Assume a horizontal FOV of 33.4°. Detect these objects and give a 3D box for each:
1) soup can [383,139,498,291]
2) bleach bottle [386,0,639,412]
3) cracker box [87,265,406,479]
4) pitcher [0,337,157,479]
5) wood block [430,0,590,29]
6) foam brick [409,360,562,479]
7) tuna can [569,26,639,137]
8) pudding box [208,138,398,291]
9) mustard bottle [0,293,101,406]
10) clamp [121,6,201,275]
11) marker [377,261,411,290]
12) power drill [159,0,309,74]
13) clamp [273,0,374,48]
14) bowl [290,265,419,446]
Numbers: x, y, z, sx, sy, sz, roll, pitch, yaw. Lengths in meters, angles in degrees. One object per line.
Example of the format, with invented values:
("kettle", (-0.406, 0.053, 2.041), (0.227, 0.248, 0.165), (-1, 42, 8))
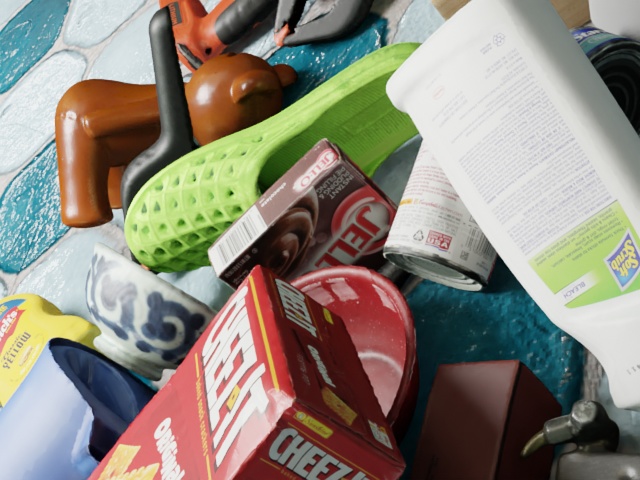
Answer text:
("soup can", (0.086, -0.027, 0.653), (0.069, 0.068, 0.102), (10, 76, 47))
("bleach bottle", (0.131, -0.005, 0.547), (0.103, 0.067, 0.251), (-41, 65, 37))
("cracker box", (-0.064, 0.135, 0.541), (0.214, 0.072, 0.164), (-52, 19, 10))
("pitcher", (-0.194, 0.194, 0.712), (0.243, 0.149, 0.145), (-51, 53, 2))
("wood block", (0.173, -0.215, 0.722), (0.206, 0.090, 0.091), (-32, 40, 20))
("foam brick", (0.087, 0.109, 0.562), (0.053, 0.051, 0.078), (-7, 54, 41))
("tuna can", (0.159, -0.079, 0.624), (0.086, 0.086, 0.034), (-51, 40, -4))
("pudding box", (-0.005, 0.001, 0.709), (0.113, 0.090, 0.039), (-42, 37, 10))
("mustard bottle", (-0.248, 0.093, 0.887), (0.192, 0.058, 0.096), (17, 73, 49))
("clamp", (-0.083, -0.057, 0.825), (0.036, 0.164, 0.210), (-104, 35, -62))
("marker", (0.079, -0.015, 0.699), (0.121, 0.020, 0.020), (-51, 38, -3))
("power drill", (-0.064, -0.249, 1.000), (0.188, 0.057, 0.184), (-34, 41, 17))
("clamp", (0.019, -0.233, 0.884), (0.172, 0.039, 0.120), (-35, 77, 16))
("bowl", (0.003, 0.097, 0.648), (0.162, 0.055, 0.162), (-25, 44, 27))
